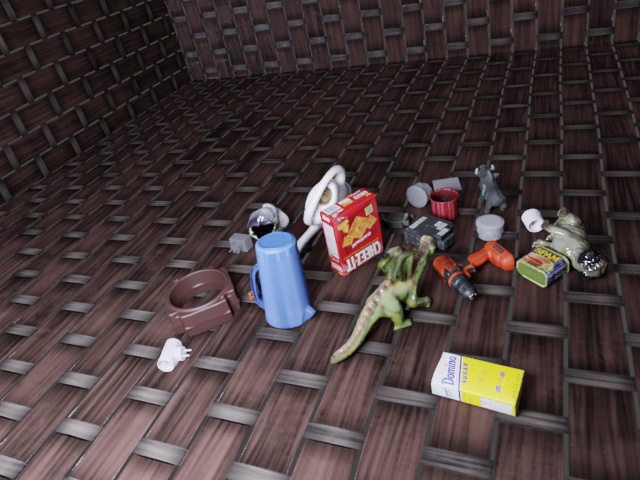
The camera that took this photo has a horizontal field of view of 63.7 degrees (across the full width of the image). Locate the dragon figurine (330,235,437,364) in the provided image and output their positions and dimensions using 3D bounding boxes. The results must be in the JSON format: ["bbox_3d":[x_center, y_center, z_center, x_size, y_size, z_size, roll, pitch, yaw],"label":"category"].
[{"bbox_3d":[0.166,0.116,1.276,0.123,0.237,0.416,25,47,39],"label":"dragon figurine"}]

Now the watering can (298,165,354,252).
[{"bbox_3d":[0.005,-0.084,1.667,0.105,0.344,0.225,31,16,21],"label":"watering can"}]

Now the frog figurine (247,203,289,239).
[{"bbox_3d":[-0.174,-0.067,1.760,0.123,0.134,0.163,8,34,13],"label":"frog figurine"}]
